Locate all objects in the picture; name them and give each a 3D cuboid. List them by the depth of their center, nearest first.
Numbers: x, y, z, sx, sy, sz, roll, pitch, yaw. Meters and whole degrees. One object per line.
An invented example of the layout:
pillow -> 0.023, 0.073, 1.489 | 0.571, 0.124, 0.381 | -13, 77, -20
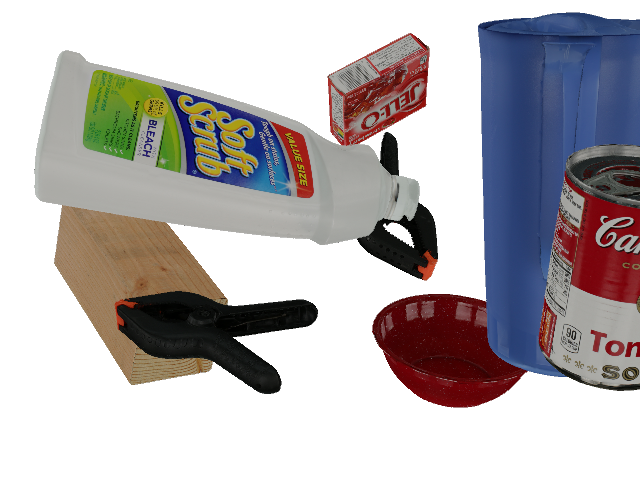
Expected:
soup can -> 0.146, 0.013, 0.519 | 0.068, 0.102, 0.068 | 2, 27, -1
bleach bottle -> -0.057, -0.054, 0.718 | 0.250, 0.102, 0.068 | 9, -32, -9
pitcher -> 0.170, -0.031, 0.731 | 0.149, 0.243, 0.145 | -9, 18, -27
clamp -> -0.088, 0.072, 0.908 | 0.172, 0.039, 0.120 | 16, 26, 19
gelatin box -> 0.050, -0.126, 0.910 | 0.089, 0.030, 0.073 | -29, -30, -16
bowl -> 0.129, 0.113, 1.033 | 0.162, 0.055, 0.162 | 3, 26, -2
wood block -> -0.185, 0.039, 1.068 | 0.090, 0.091, 0.206 | -6, 35, -34
clamp -> 0.056, -0.036, 1.201 | 0.164, 0.210, 0.036 | -14, -37, -23
